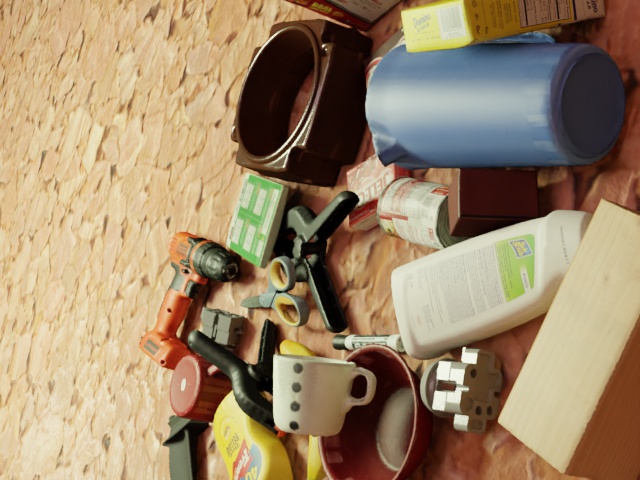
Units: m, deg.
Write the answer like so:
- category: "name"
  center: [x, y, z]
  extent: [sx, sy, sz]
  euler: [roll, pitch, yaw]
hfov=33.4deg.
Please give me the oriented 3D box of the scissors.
- category: "scissors"
  center: [-0.066, 0.058, 1.343]
  extent: [0.202, 0.016, 0.096]
  euler: [18, 118, 61]

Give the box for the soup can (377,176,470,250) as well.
- category: "soup can"
  center: [0.116, -0.027, 1.110]
  extent: [0.102, 0.068, 0.068]
  euler: [16, 90, 56]

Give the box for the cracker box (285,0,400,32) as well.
- category: "cracker box"
  center: [0.052, -0.351, 1.248]
  extent: [0.214, 0.163, 0.072]
  euler: [-37, 51, 42]

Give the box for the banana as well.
- category: "banana"
  center: [-0.009, 0.190, 1.215]
  extent: [0.070, 0.037, 0.198]
  euler: [-22, 52, 19]

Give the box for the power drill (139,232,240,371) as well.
- category: "power drill"
  center: [-0.184, 0.088, 1.506]
  extent: [0.185, 0.057, 0.187]
  euler: [22, 92, 60]

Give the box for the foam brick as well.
- category: "foam brick"
  center: [0.165, -0.034, 1.022]
  extent: [0.053, 0.078, 0.051]
  euler: [105, 166, -69]

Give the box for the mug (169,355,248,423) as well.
- category: "mug"
  center: [-0.134, 0.188, 1.369]
  extent: [0.117, 0.081, 0.093]
  euler: [-41, 46, 40]

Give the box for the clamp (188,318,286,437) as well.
- category: "clamp"
  center: [-0.071, 0.161, 1.297]
  extent: [0.172, 0.120, 0.039]
  euler: [51, 141, 27]

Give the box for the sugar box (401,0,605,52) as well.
- category: "sugar box"
  center: [0.174, -0.215, 1.009]
  extent: [0.093, 0.175, 0.048]
  euler: [7, 113, 56]

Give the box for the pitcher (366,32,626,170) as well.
- category: "pitcher"
  center: [0.173, -0.138, 1.034]
  extent: [0.243, 0.144, 0.149]
  euler: [9, 96, 52]

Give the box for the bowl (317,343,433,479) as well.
- category: "bowl"
  center: [0.066, 0.191, 1.102]
  extent: [0.162, 0.055, 0.162]
  euler: [-27, 55, 48]

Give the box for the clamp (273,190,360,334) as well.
- category: "clamp"
  center: [-0.008, 0.002, 1.286]
  extent: [0.210, 0.036, 0.164]
  euler: [-144, 60, -60]

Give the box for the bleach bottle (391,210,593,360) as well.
- category: "bleach bottle"
  center: [0.180, 0.039, 0.994]
  extent: [0.251, 0.067, 0.102]
  euler: [-21, 77, 44]

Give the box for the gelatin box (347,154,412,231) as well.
- category: "gelatin box"
  center: [0.068, -0.060, 1.225]
  extent: [0.089, 0.030, 0.073]
  euler: [-30, 54, 47]

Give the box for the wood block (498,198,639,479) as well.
- category: "wood block"
  center: [0.241, 0.083, 0.865]
  extent: [0.090, 0.090, 0.206]
  euler: [37, 108, 55]

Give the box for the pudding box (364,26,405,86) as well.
- category: "pudding box"
  center: [0.099, -0.195, 1.228]
  extent: [0.114, 0.039, 0.090]
  euler: [-35, 49, 43]

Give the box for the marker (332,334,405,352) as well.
- category: "marker"
  center: [0.053, 0.114, 1.186]
  extent: [0.121, 0.020, 0.020]
  euler: [-7, 71, 54]

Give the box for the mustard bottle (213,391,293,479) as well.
- category: "mustard bottle"
  center: [-0.074, 0.271, 1.268]
  extent: [0.096, 0.058, 0.192]
  euler: [-60, 36, 30]
